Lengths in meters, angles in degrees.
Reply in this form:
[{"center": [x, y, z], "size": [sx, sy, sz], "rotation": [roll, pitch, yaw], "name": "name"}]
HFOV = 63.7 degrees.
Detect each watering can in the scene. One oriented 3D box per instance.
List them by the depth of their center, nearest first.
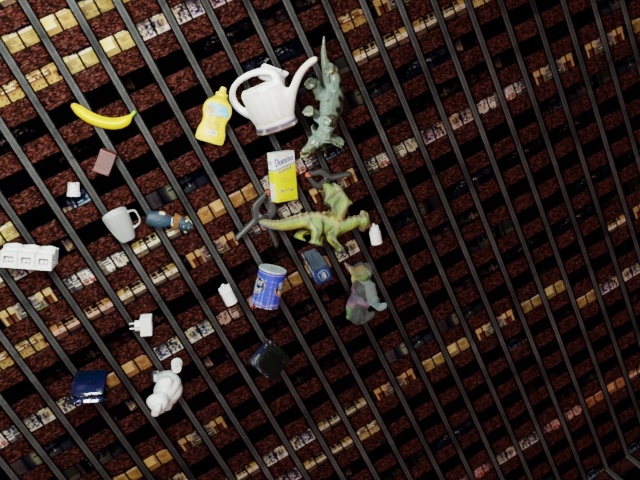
[{"center": [-0.137, -0.468, 1.704], "size": [0.346, 0.220, 0.106], "rotation": [-9, 30, 24], "name": "watering can"}]

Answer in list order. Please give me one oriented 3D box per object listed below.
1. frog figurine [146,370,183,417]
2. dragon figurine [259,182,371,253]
[{"center": [-0.549, 0.546, 1.828], "size": [0.122, 0.136, 0.161], "rotation": [6, 11, -17], "name": "frog figurine"}, {"center": [0.006, -0.094, 1.872], "size": [0.408, 0.243, 0.123], "rotation": [21, 0, -20], "name": "dragon figurine"}]
